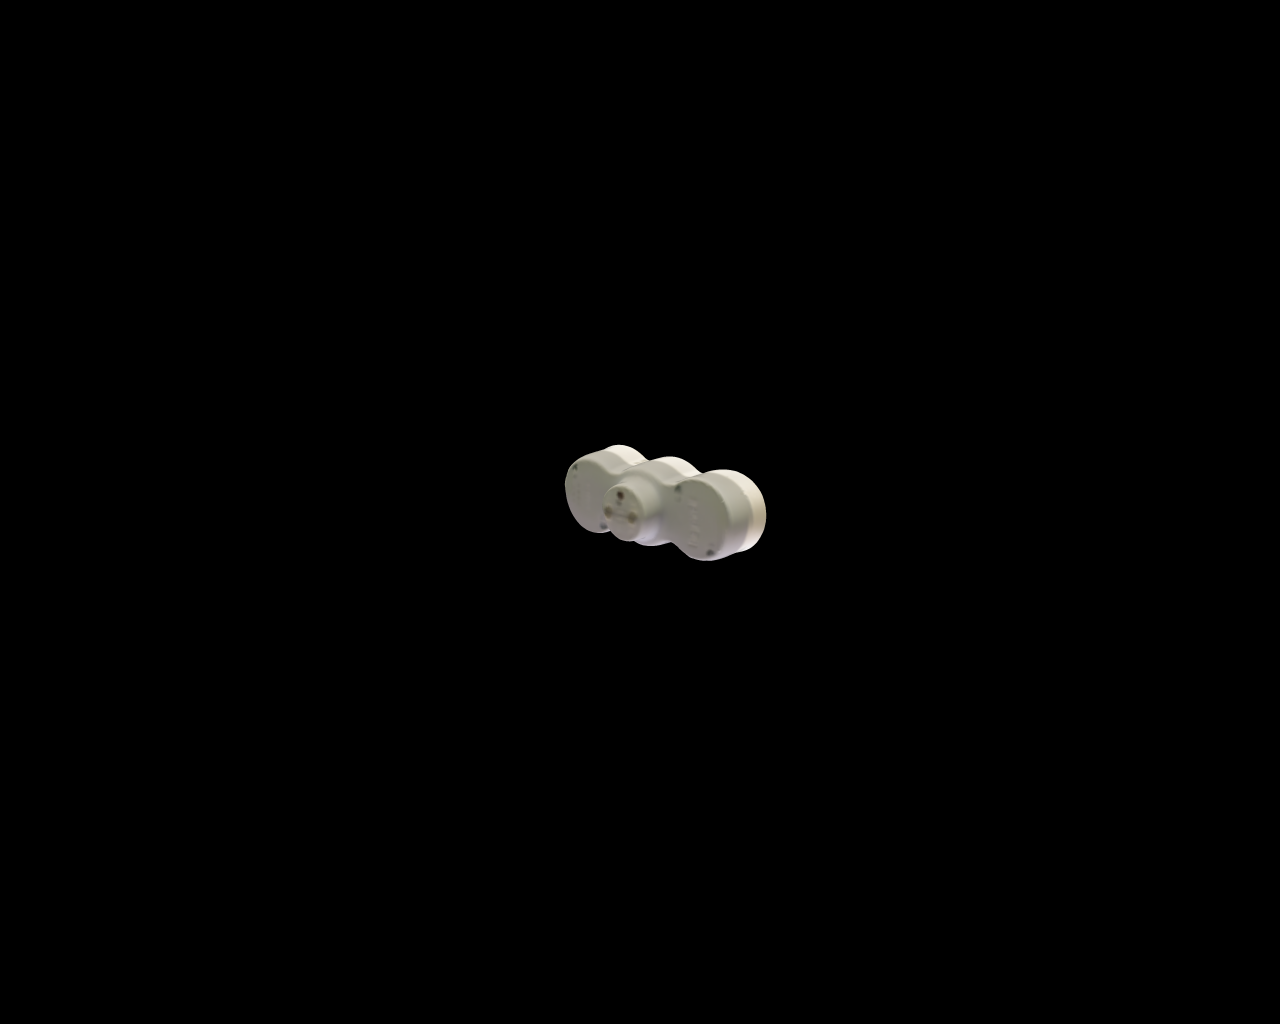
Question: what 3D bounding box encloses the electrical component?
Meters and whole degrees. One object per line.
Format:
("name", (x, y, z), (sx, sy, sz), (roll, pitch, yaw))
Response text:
("electrical component", (0.001, -0.003, 0.650), (0.138, 0.052, 0.074), (15, 22, 40))
